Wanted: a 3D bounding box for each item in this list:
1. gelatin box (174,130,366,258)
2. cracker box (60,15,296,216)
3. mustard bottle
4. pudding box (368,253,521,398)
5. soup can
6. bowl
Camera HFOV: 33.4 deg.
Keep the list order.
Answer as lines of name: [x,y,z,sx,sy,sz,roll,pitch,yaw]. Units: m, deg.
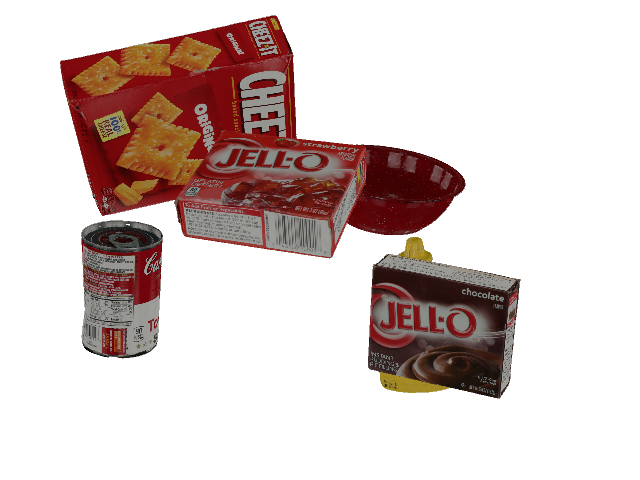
gelatin box: [-0.026,-0.028,0.592,0.089,0.030,0.073,8,38,15]
cracker box: [-0.133,-0.119,1.055,0.213,0.072,0.164,-13,-38,-10]
mustard bottle: [0.116,0.087,1.283,0.096,0.192,0.058,-2,22,6]
pudding box: [0.095,0.065,0.832,0.114,0.090,0.039,9,22,21]
soup can: [-0.172,0.042,0.916,0.068,0.102,0.068,5,20,-2]
bowl: [0.067,-0.048,1.114,0.162,0.055,0.162,6,23,-3]
